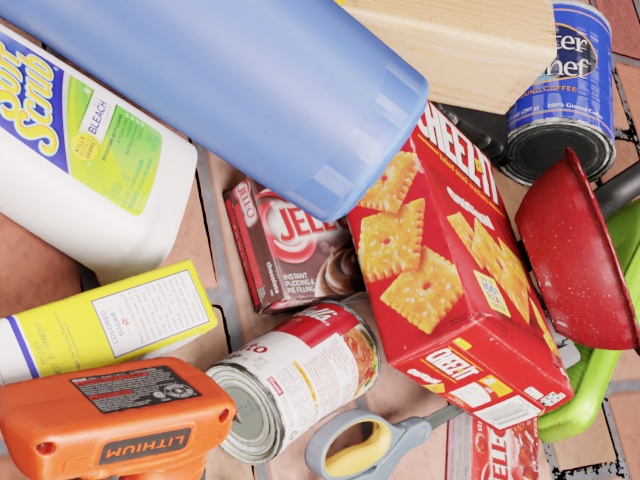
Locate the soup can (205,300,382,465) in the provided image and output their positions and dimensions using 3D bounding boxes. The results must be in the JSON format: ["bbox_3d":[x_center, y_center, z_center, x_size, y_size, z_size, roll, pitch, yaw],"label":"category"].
[{"bbox_3d":[-0.018,0.087,0.662,0.102,0.069,0.068,-28,91,-46],"label":"soup can"}]

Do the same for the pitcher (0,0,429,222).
[{"bbox_3d":[-0.059,-0.122,0.646,0.243,0.145,0.149,36,50,-6],"label":"pitcher"}]

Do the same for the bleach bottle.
[{"bbox_3d":[-0.189,-0.073,0.582,0.250,0.068,0.102,33,47,-26],"label":"bleach bottle"}]

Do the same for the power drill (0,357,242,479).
[{"bbox_3d":[-0.112,0.153,0.486,0.184,0.057,0.188,-8,115,-39],"label":"power drill"}]

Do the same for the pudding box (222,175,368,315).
[{"bbox_3d":[-0.005,0.001,0.736,0.113,0.039,0.090,-2,70,-45],"label":"pudding box"}]

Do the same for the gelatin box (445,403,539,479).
[{"bbox_3d":[0.129,0.162,0.792,0.073,0.030,0.089,27,53,-30],"label":"gelatin box"}]

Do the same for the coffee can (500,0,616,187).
[{"bbox_3d":[0.212,-0.131,0.961,0.102,0.103,0.140,29,53,-31],"label":"coffee can"}]

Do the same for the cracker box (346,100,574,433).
[{"bbox_3d":[0.088,0.006,0.734,0.164,0.072,0.214,36,33,-48],"label":"cracker box"}]

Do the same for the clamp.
[{"bbox_3d":[0.232,-0.027,0.908,0.209,0.165,0.036,-30,83,-37],"label":"clamp"}]

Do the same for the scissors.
[{"bbox_3d":[0.054,0.147,0.714,0.201,0.016,0.096,6,102,-51],"label":"scissors"}]

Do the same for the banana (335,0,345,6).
[{"bbox_3d":[-0.055,-0.205,0.714,0.069,0.198,0.037,-57,156,-20],"label":"banana"}]

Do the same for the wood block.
[{"bbox_3d":[0.060,-0.169,0.792,0.205,0.090,0.091,9,63,-15],"label":"wood block"}]

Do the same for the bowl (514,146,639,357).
[{"bbox_3d":[0.182,0.016,0.778,0.162,0.055,0.162,-20,90,-80],"label":"bowl"}]

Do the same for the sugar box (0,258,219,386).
[{"bbox_3d":[-0.146,0.061,0.534,0.175,0.094,0.048,-15,80,-47],"label":"sugar box"}]
